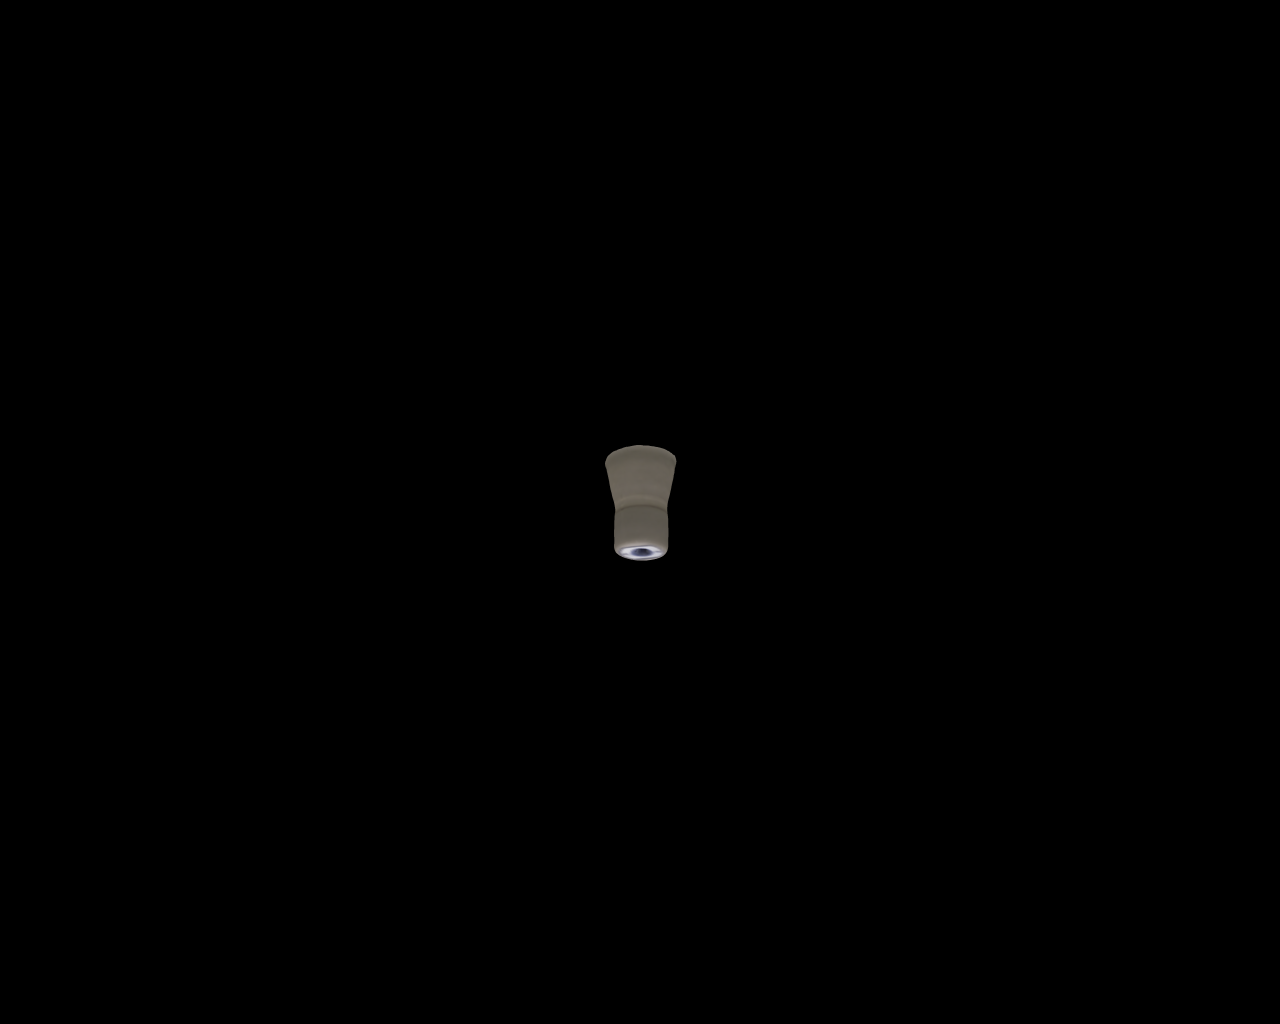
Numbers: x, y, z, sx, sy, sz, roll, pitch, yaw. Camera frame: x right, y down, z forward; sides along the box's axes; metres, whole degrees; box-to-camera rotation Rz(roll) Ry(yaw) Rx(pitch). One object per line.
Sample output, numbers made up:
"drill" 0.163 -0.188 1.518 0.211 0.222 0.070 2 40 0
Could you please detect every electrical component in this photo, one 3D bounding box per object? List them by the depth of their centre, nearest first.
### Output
"electrical component" 0.001 -0.003 0.650 0.044 0.065 0.044 0 -22 0
